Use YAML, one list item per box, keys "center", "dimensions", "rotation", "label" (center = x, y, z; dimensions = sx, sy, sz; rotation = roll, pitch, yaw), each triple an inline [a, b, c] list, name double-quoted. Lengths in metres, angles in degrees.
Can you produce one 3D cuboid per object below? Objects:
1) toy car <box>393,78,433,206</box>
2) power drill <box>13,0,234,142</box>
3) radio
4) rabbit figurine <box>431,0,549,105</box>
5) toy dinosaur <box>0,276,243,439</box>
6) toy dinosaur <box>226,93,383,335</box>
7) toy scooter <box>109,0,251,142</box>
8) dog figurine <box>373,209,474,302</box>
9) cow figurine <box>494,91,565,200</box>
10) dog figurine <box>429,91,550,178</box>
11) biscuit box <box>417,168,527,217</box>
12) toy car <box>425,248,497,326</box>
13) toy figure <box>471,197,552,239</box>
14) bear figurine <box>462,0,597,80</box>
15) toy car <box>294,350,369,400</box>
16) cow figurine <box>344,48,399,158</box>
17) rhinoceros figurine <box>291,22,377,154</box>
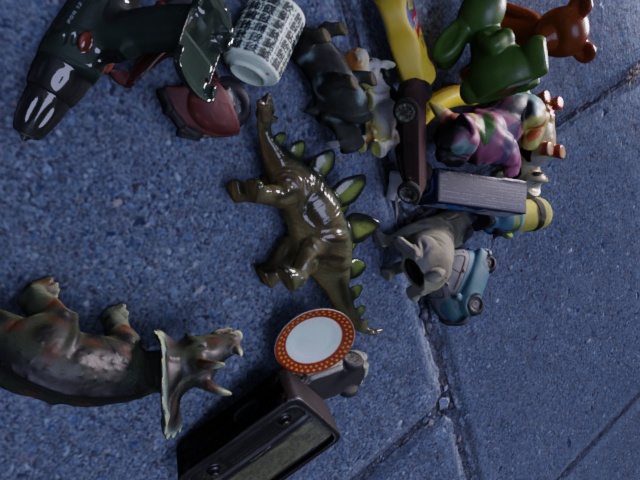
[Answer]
- center: [0.141, -0.148, 0.830]
  dimensions: [0.089, 0.053, 0.201]
  rotation: [-60, 150, -47]
  label: "toy car"
- center: [-0.206, -0.196, 0.574]
  dimensions: [0.086, 0.208, 0.232]
  rotation: [43, 60, -60]
  label: "power drill"
- center: [-0.098, 0.310, 0.820]
  dimensions: [0.229, 0.073, 0.131]
  rotation: [-36, 121, 0]
  label: "radio"
- center: [0.258, -0.306, 0.842]
  dimensions: [0.121, 0.159, 0.170]
  rotation: [-9, 84, -71]
  label: "rabbit figurine"
- center: [-0.285, 0.132, 0.614]
  dimensions: [0.404, 0.192, 0.131]
  rotation: [19, 90, -37]
  label: "toy dinosaur"
- center: [-0.002, -0.002, 0.821]
  dimensions: [0.198, 0.105, 0.470]
  rotation: [-33, 124, -26]
  label: "toy dinosaur"
- center: [-0.176, -0.194, 0.667]
  dimensions: [0.135, 0.075, 0.183]
  rotation: [-37, 117, -20]
  label: "toy scooter"
- center: [0.213, 0.009, 0.927]
  dimensions: [0.190, 0.173, 0.121]
  rotation: [-24, 126, -18]
  label: "dog figurine"
- center: [0.400, -0.175, 1.039]
  dimensions: [0.085, 0.127, 0.194]
  rotation: [0, 89, -34]
  label: "cow figurine"
- center: [0.281, -0.199, 0.918]
  dimensions: [0.219, 0.109, 0.191]
  rotation: [20, 105, -46]
  label: "dog figurine"
- center: [0.270, -0.082, 0.950]
  dimensions: [0.202, 0.059, 0.062]
  rotation: [6, 84, -24]
  label: "biscuit box"
- center: [0.254, 0.074, 1.012]
  dimensions: [0.103, 0.109, 0.161]
  rotation: [31, 76, -18]
  label: "toy car"
- center: [0.383, -0.046, 1.069]
  dimensions: [0.180, 0.089, 0.082]
  rotation: [-4, 110, -35]
  label: "toy figure"
- center: [0.344, -0.332, 0.899]
  dimensions: [0.132, 0.196, 0.120]
  rotation: [-30, 121, -22]
  label: "bear figurine"
- center: [0.000, 0.240, 0.913]
  dimensions: [0.202, 0.056, 0.073]
  rotation: [-10, 119, -34]
  label: "toy car"
- center: [0.092, -0.222, 0.840]
  dimensions: [0.098, 0.068, 0.167]
  rotation: [-31, 122, -29]
  label: "cow figurine"
- center: [0.017, -0.215, 0.771]
  dimensions: [0.073, 0.112, 0.190]
  rotation: [-46, 114, -50]
  label: "rhinoceros figurine"
